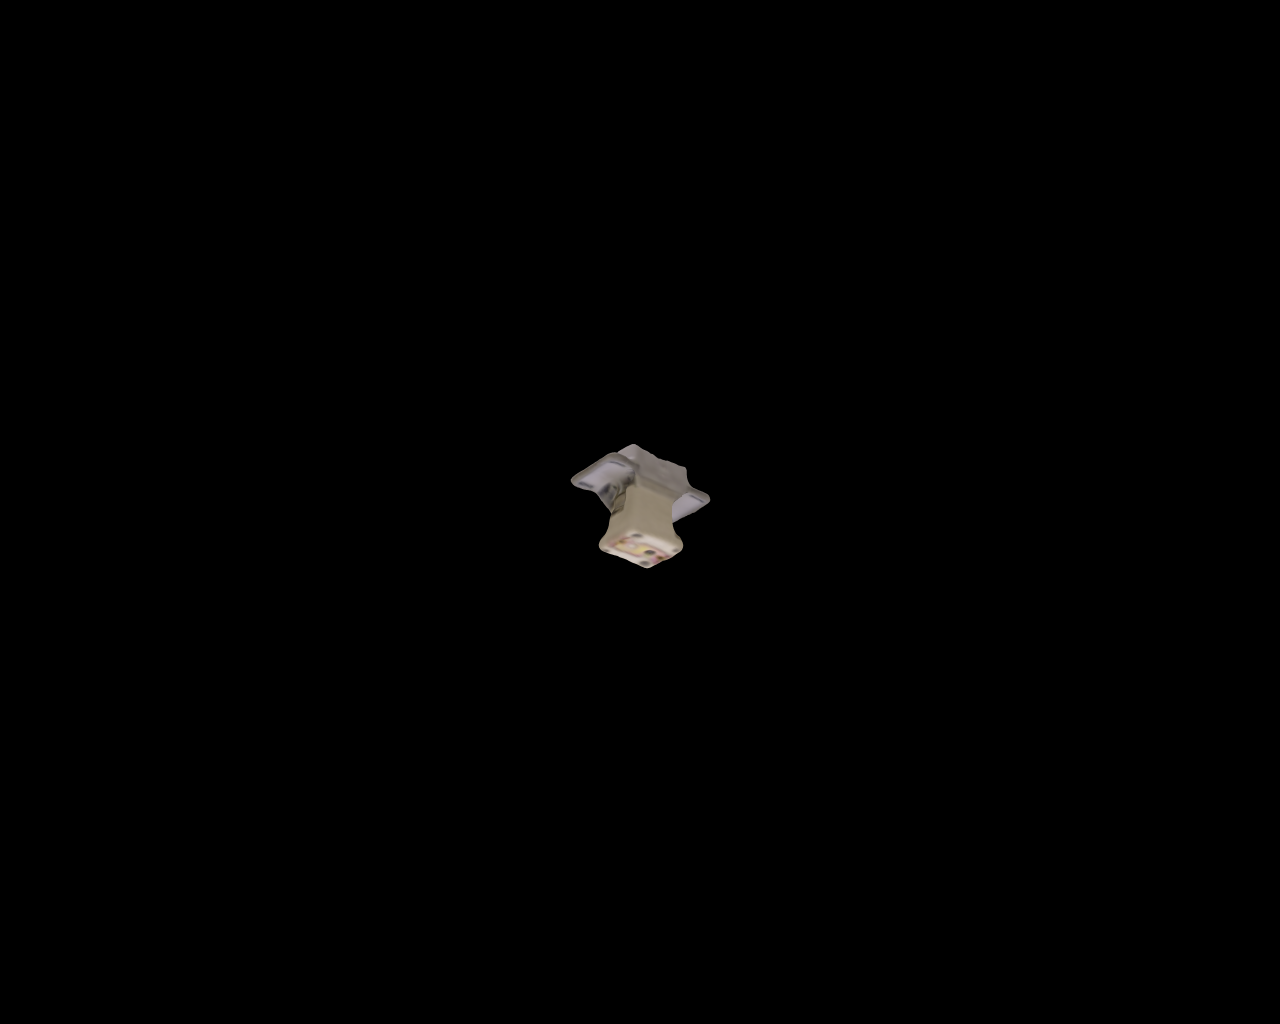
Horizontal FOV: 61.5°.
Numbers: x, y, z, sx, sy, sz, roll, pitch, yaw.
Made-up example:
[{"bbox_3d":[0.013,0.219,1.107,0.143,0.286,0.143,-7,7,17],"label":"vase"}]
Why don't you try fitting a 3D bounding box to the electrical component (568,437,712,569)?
[{"bbox_3d":[0.001,-0.003,0.650,0.081,0.064,0.042,22,-36,-34],"label":"electrical component"}]
